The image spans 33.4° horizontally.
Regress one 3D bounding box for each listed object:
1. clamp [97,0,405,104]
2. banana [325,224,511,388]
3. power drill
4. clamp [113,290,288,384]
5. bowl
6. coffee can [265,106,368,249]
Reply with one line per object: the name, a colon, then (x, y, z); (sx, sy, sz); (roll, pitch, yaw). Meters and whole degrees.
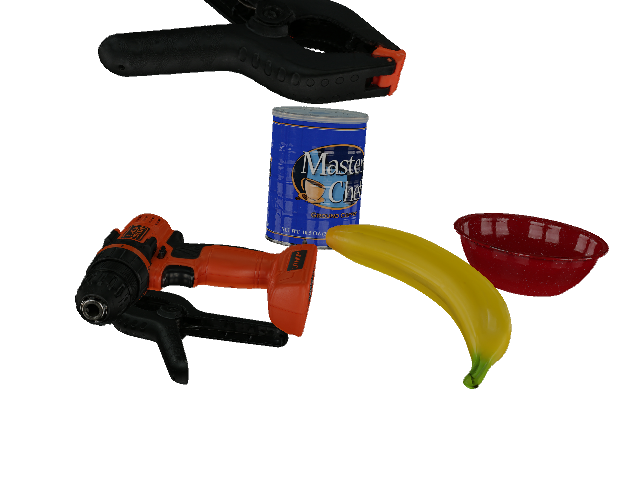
clamp: (-0.040, -0.115, 0.620); (0.171, 0.120, 0.039); (22, -34, 11)
banana: (0.080, 0.032, 0.782); (0.069, 0.037, 0.198); (-13, 36, -28)
power drill: (-0.101, 0.033, 0.911); (0.187, 0.057, 0.184); (10, 23, 3)
clamp: (-0.162, 0.093, 1.143); (0.210, 0.036, 0.164); (18, 20, 28)
bowl: (0.217, 0.018, 1.125); (0.162, 0.055, 0.162); (6, 17, -2)
coffee can: (-0.005, -0.069, 1.148); (0.103, 0.140, 0.103); (4, 12, -1)
